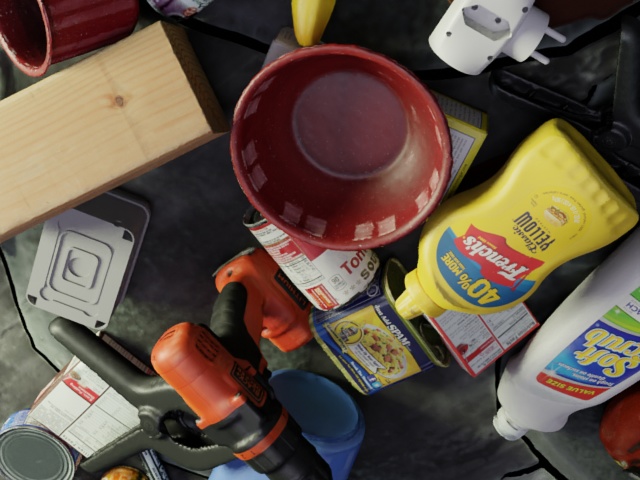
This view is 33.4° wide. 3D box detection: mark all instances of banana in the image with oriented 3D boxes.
[{"bbox_3d":[0.021,-0.228,0.741,0.037,0.070,0.198,6,137,-32],"label":"banana"}]

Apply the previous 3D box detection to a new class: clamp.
[{"bbox_3d":[0.221,-0.091,0.788,0.171,0.039,0.120,37,144,-23],"label":"clamp"},{"bbox_3d":[-0.143,0.160,0.936,0.210,0.036,0.164,14,123,22],"label":"clamp"}]

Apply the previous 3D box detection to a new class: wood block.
[{"bbox_3d":[-0.183,-0.077,0.807,0.206,0.090,0.091,-25,95,7],"label":"wood block"}]

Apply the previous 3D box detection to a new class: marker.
[{"bbox_3d":[-0.161,0.240,1.068,0.020,0.020,0.121,-11,118,15],"label":"marker"}]

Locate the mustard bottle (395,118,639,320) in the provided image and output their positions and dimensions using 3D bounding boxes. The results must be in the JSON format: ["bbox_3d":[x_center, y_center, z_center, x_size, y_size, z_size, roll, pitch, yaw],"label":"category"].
[{"bbox_3d":[0.132,0.001,0.796,0.192,0.058,0.096,-38,108,26],"label":"mustard bottle"}]

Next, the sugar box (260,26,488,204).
[{"bbox_3d":[0.032,-0.088,0.831,0.176,0.048,0.093,25,120,-2],"label":"sugar box"}]

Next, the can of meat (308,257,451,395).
[{"bbox_3d":[0.051,0.078,0.918,0.084,0.057,0.102,-27,112,24],"label":"can of meat"}]

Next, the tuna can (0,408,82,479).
[{"bbox_3d":[-0.280,0.209,1.060,0.086,0.033,0.086,4,120,6],"label":"tuna can"}]

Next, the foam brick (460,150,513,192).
[{"bbox_3d":[0.148,-0.021,0.846,0.051,0.053,0.078,-20,115,20],"label":"foam brick"}]

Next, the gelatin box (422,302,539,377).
[{"bbox_3d":[0.130,0.059,0.894,0.073,0.030,0.089,-39,111,-4],"label":"gelatin box"}]

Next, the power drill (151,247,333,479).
[{"bbox_3d":[-0.045,0.104,0.872,0.057,0.187,0.184,-33,109,23],"label":"power drill"}]

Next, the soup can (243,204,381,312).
[{"bbox_3d":[-0.006,0.001,0.875,0.069,0.068,0.102,-31,112,24],"label":"soup can"}]

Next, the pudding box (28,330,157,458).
[{"bbox_3d":[-0.209,0.153,1.014,0.090,0.039,0.114,40,120,-13],"label":"pudding box"}]

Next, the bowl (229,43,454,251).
[{"bbox_3d":[0.018,-0.074,0.781,0.162,0.055,0.162,5,119,9],"label":"bowl"}]

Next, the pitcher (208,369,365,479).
[{"bbox_3d":[-0.040,0.249,0.988,0.149,0.145,0.243,18,118,-7],"label":"pitcher"}]

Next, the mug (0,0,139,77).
[{"bbox_3d":[-0.194,-0.182,0.781,0.117,0.081,0.093,43,141,27],"label":"mug"}]

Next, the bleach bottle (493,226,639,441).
[{"bbox_3d":[0.238,0.088,0.893,0.102,0.068,0.251,30,123,-11],"label":"bleach bottle"}]
